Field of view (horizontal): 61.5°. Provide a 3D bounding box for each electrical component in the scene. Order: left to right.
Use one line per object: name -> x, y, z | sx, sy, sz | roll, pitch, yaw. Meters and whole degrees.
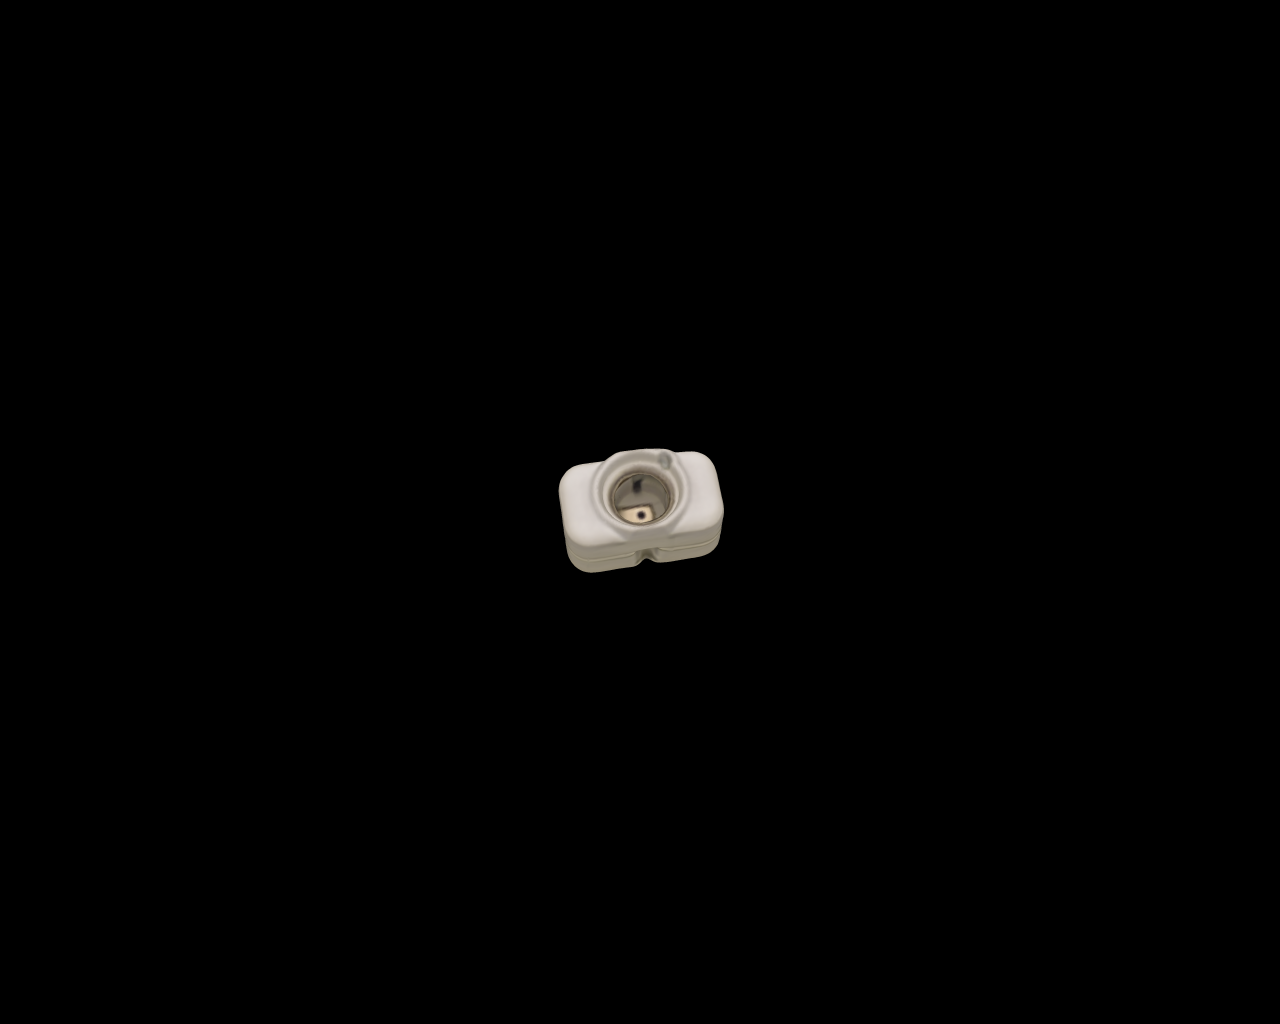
electrical component -> 0.001, -0.003, 0.650 | 0.095, 0.054, 0.059 | -8, -23, -3
